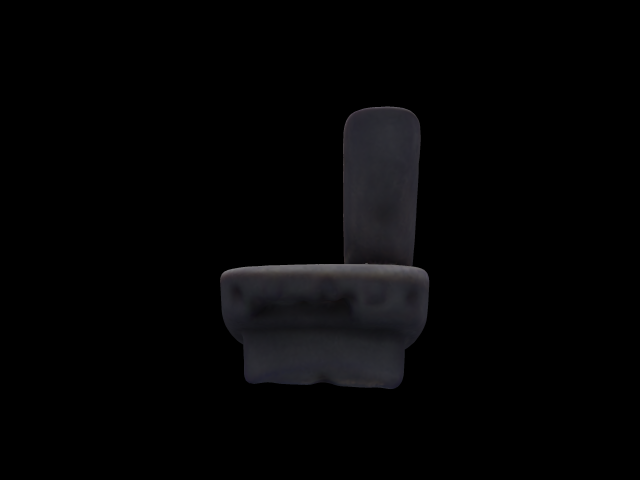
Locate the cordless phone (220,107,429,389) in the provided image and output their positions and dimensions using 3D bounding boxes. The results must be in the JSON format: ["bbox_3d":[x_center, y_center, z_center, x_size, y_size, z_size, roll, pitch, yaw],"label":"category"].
[{"bbox_3d":[0.004,0.001,0.400,0.147,0.185,0.094,-1,15,-3],"label":"cordless phone"}]
